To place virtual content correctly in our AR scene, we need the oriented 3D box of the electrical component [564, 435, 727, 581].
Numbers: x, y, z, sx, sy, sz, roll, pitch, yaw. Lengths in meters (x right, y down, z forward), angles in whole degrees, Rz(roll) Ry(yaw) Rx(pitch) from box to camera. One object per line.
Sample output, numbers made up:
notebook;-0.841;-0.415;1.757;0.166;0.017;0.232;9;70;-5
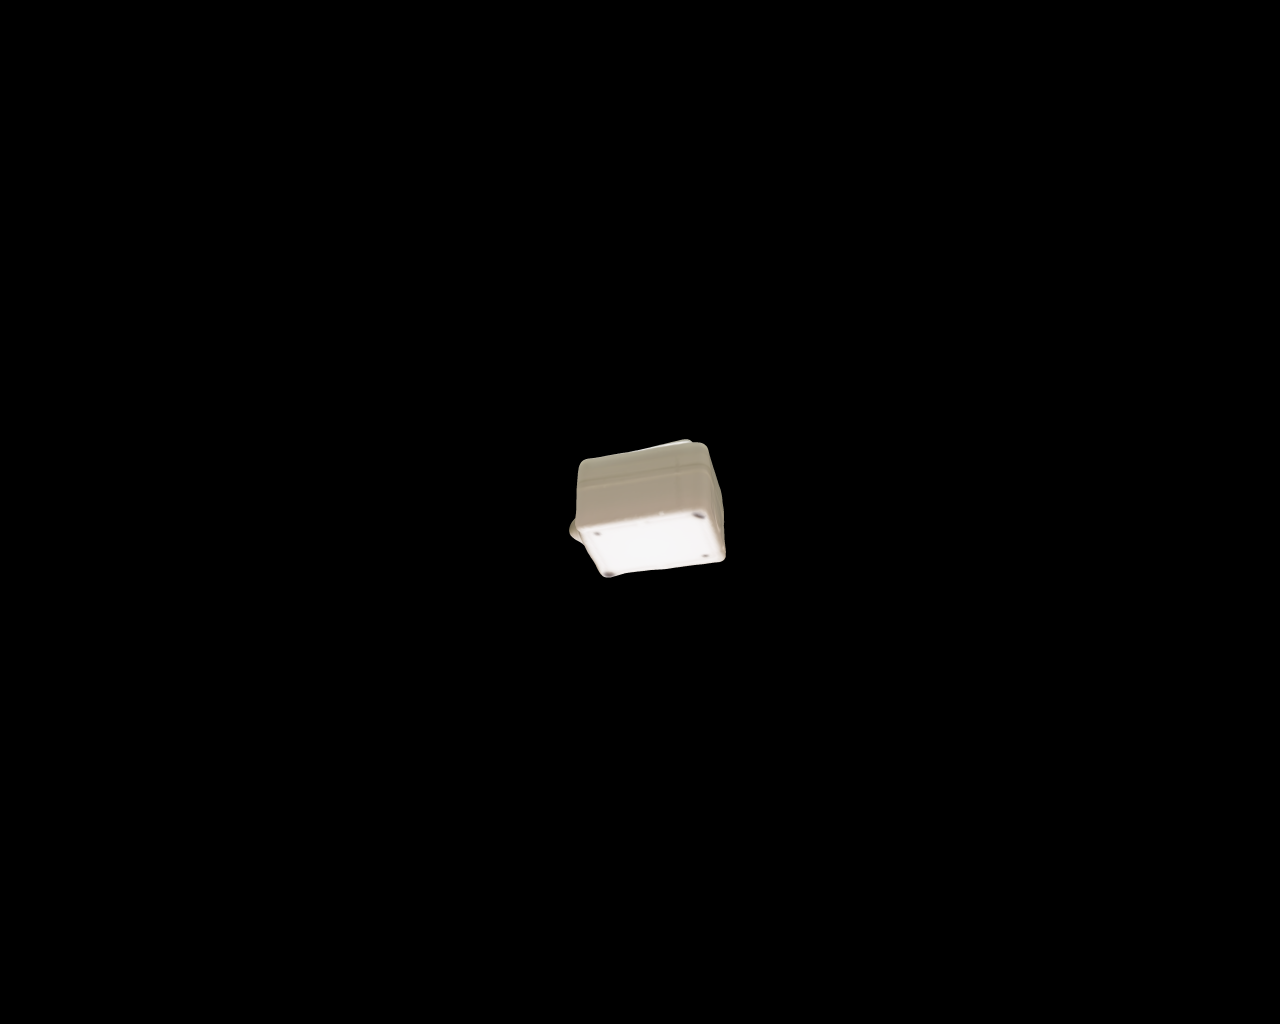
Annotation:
electrical component;0.001;-0.003;0.650;0.096;0.061;0.061;-8;-36;11
